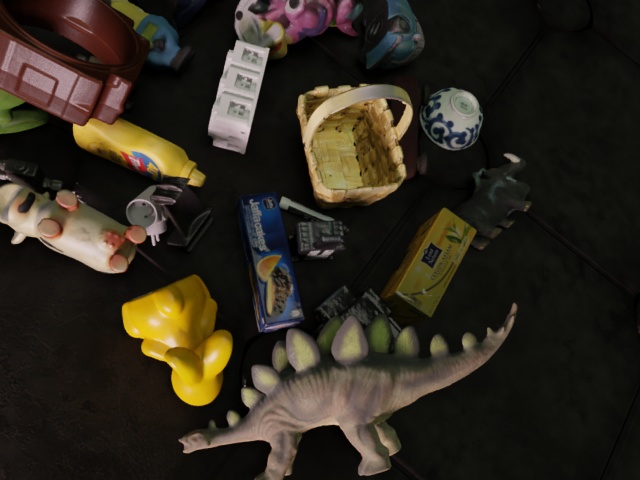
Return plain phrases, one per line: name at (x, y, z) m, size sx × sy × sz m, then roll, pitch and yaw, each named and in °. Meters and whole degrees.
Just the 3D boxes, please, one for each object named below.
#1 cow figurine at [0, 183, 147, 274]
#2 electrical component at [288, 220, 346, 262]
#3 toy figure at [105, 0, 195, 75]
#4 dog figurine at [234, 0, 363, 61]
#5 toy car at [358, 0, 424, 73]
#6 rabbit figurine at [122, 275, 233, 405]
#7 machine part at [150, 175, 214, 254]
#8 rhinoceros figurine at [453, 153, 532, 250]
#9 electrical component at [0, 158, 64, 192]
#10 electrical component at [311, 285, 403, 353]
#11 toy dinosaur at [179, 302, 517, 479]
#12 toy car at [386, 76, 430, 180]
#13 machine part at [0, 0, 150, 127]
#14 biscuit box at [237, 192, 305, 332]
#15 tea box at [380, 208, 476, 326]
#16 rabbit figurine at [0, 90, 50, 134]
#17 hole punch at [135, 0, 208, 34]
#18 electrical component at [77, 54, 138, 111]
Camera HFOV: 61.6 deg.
cow figurine at (-0.347, -0.018, 0.734) m, size 0.195 × 0.127 × 0.085 m, roll 28°, pitch 67°, yaw -19°
electrical component at (-0.002, -0.002, 0.805) m, size 0.075 × 0.119 × 0.048 m, roll -4°, pitch 73°, yaw -13°
toy figure at (-0.295, -0.329, 0.864) m, size 0.180 × 0.082 × 0.089 m, roll 33°, pitch 67°, yaw -4°
dog figurine at (-0.023, -0.391, 0.947) m, size 0.219 × 0.191 × 0.108 m, roll -14°, pitch 69°, yaw -53°
toy car at (0.138, -0.372, 0.984) m, size 0.103 × 0.109 × 0.162 m, roll 22°, pitch 54°, yaw -30°
rabbit figurine at (-0.171, 0.138, 0.713) m, size 0.122 × 0.162 × 0.173 m, roll -19°, pitch 95°, yaw -31°
machine part at (-0.192, -0.037, 0.762) m, size 0.039 × 0.138 × 0.084 m, roll 32°, pitch 67°, yaw 23°
rhinoceros figurine at (0.300, -0.071, 0.935) m, size 0.112 × 0.073 × 0.190 m, roll 41°, pitch 68°, yaw 13°
electrical component at (-0.416, -0.092, 0.760) m, size 0.094 × 0.063 × 0.021 m, roll 13°, pitch 70°, yaw -11°
electrical component at (0.055, 0.137, 0.805) m, size 0.115 × 0.058 × 0.134 m, roll -40°, pitch 85°, yaw -24°
toy dinosaur at (0.044, 0.198, 0.708) m, size 0.472 × 0.105 × 0.198 m, roll -12°, pitch 83°, yaw -1°
toy car at (0.147, -0.197, 0.944) m, size 0.089 × 0.053 × 0.202 m, roll 2°, pitch 69°, yaw 7°
machine part at (-0.340, -0.260, 0.714) m, size 0.201 × 0.087 × 0.201 m, roll 26°, pitch 36°, yaw -25°
biscuit box at (-0.077, 0.031, 0.806) m, size 0.063 × 0.059 × 0.202 m, roll -9°, pitch 74°, yaw -17°
tea box at (0.165, 0.044, 0.843) m, size 0.068 × 0.098 × 0.169 m, roll 34°, pitch 65°, yaw -2°
rabbit figurine at (-0.472, -0.196, 0.747) m, size 0.121 × 0.170 × 0.159 m, roll 50°, pitch 27°, yaw 3°
hole punch at (-0.248, -0.429, 0.901) m, size 0.142 × 0.115 × 0.092 m, roll 45°, pitch 36°, yaw 4°
electrical component at (-0.336, -0.254, 0.850) m, size 0.102 × 0.045 × 0.078 m, roll 16°, pitch 97°, yaw -6°
